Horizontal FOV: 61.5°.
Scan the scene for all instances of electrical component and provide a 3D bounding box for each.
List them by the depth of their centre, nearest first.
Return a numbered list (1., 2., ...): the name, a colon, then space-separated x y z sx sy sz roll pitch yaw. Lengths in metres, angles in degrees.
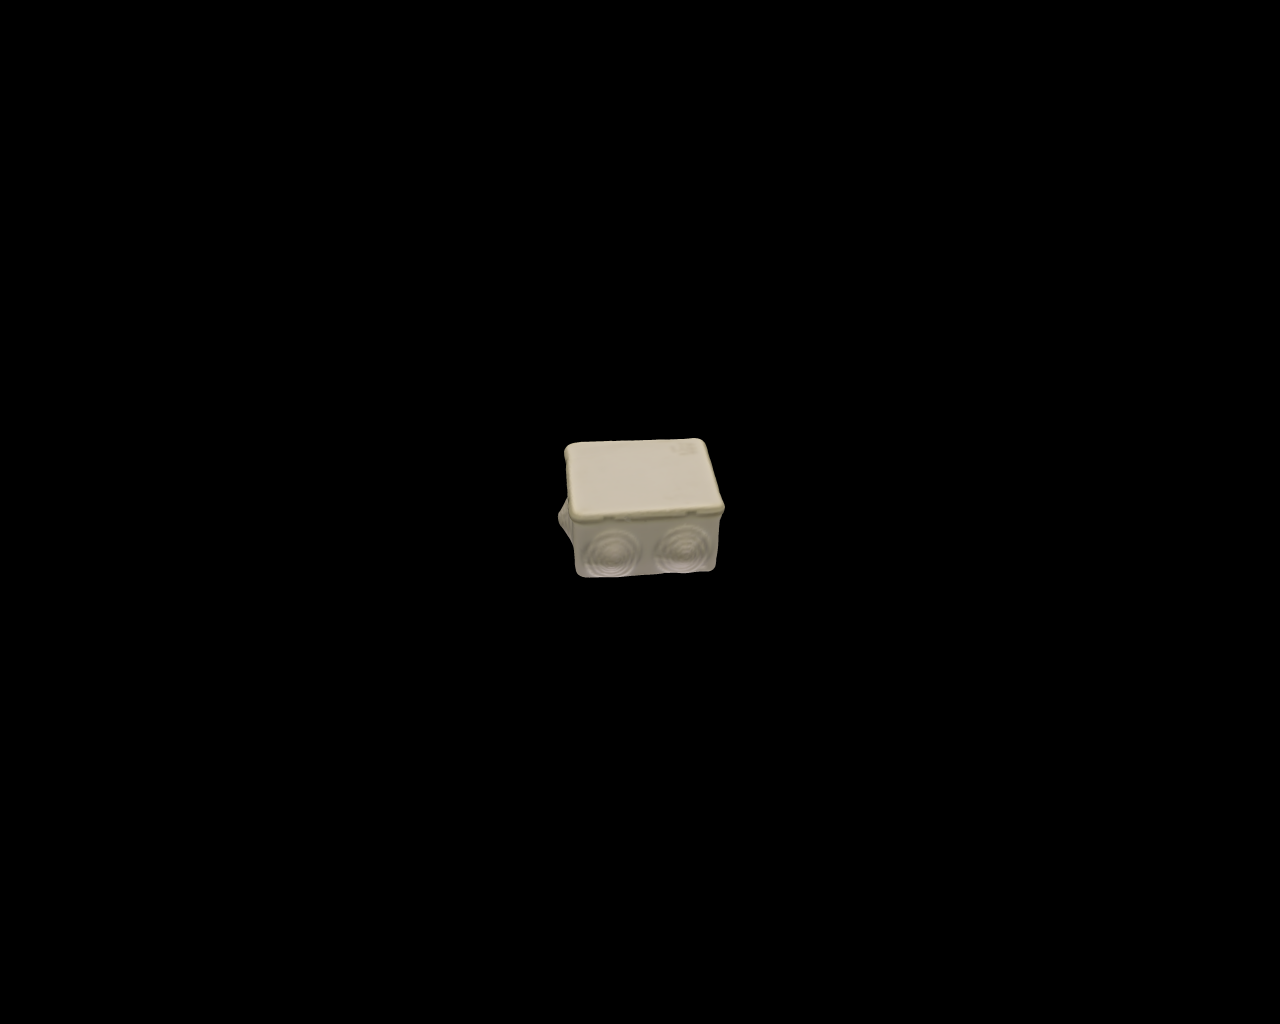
1. electrical component: 0.001 -0.003 0.650 0.100 0.048 0.100 -3 32 -5
